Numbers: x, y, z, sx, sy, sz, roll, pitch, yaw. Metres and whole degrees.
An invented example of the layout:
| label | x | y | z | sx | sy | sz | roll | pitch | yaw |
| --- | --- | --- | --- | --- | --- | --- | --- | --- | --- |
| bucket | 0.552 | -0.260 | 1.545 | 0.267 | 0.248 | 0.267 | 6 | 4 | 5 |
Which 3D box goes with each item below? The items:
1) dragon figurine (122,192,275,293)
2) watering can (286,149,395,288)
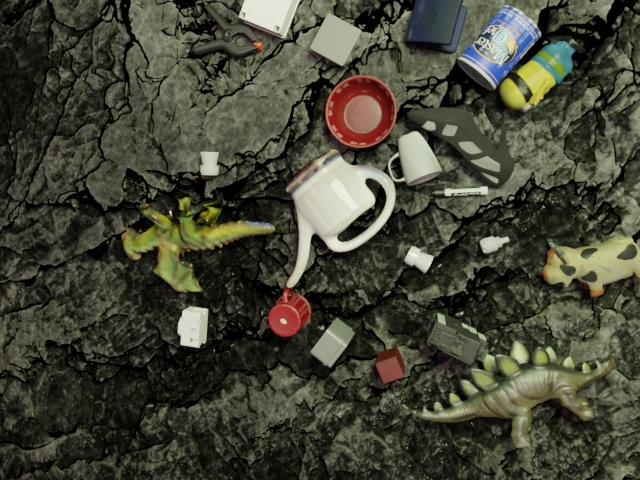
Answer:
| label | x | y | z | sx | sy | sz | roll | pitch | yaw |
| --- | --- | --- | --- | --- | --- | --- | --- | --- | --- |
| dragon figurine | -0.319 | 0.021 | 1.277 | 0.411 | 0.124 | 0.238 | 15 | 116 | 11 |
| watering can | 0.004 | -0.060 | 1.184 | 0.345 | 0.104 | 0.225 | -38 | 86 | 11 |
